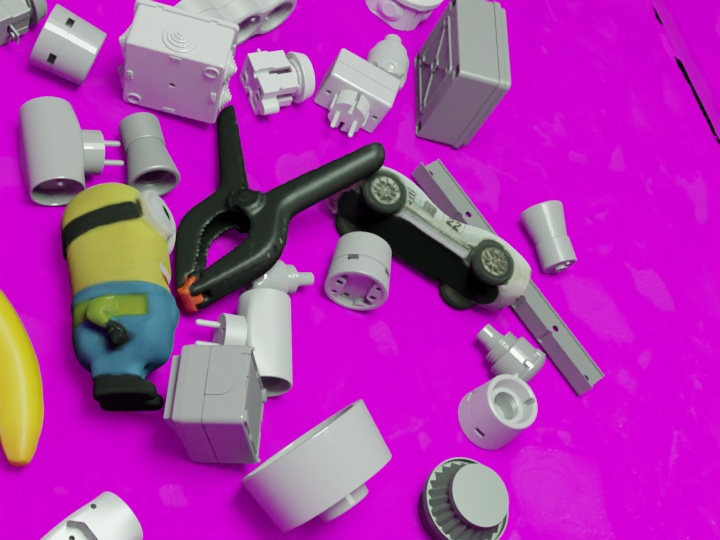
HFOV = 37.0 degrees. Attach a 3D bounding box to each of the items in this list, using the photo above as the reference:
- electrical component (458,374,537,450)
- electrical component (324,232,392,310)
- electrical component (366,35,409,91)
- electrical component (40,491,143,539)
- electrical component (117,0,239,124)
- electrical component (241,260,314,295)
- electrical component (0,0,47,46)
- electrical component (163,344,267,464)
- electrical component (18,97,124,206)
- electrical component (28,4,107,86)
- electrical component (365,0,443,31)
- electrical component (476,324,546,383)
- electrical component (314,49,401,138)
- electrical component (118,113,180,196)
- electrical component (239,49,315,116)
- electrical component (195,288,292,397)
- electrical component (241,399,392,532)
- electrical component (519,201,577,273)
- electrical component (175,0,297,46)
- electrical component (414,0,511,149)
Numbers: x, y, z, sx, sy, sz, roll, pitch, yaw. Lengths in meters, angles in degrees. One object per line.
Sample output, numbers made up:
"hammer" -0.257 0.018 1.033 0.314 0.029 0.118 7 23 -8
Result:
"electrical component" 0.120 0.121 0.929 0.055 0.047 0.055 13 57 -21
"electrical component" 0.000 0.000 0.932 0.055 0.055 0.047 23 51 -15
"electrical component" 0.028 -0.209 1.076 0.043 0.043 0.062 23 53 -15
"electrical component" -0.178 0.203 0.723 0.079 0.043 0.077 49 52 5
"electrical component" -0.156 -0.176 0.922 0.100 0.099 0.048 14 60 -7
"electrical component" -0.068 0.008 0.903 0.061 0.035 0.035 -2 63 -32
"electrical component" -0.300 -0.223 0.908 0.055 0.048 0.066 -35 82 -30
"electrical component" -0.106 0.103 0.799 0.061 0.096 0.061 1 58 4
"electrical component" -0.231 -0.095 0.869 0.079 0.044 0.077 -1 63 -29
"electrical component" -0.247 -0.189 0.911 0.047 0.055 0.055 27 53 -17
"electrical component" 0.047 -0.297 1.133 0.080 0.051 0.080 13 57 -21
"electrical component" 0.132 0.075 0.965 0.062 0.048 0.048 44 51 10
"electrical component" -0.008 -0.157 1.024 0.066 0.047 0.076 28 53 -11
"electrical component" -0.180 -0.099 0.902 0.044 0.044 0.065 -4 59 -30
"electrical component" -0.076 -0.176 1.001 0.055 0.048 0.066 -14 70 -26
"electrical component" -0.093 0.055 0.856 0.079 0.043 0.077 10 58 -23
"electrical component" -0.027 0.151 0.798 0.108 0.108 0.060 -32 86 -37
"electrical component" 0.188 -0.030 1.059 0.044 0.044 0.065 -6 71 -31
"electrical component" -0.132 -0.252 1.010 0.138 0.052 0.073 -34 81 -38
"electrical component" 0.099 -0.196 1.065 0.056 0.108 0.108 11 58 -17
